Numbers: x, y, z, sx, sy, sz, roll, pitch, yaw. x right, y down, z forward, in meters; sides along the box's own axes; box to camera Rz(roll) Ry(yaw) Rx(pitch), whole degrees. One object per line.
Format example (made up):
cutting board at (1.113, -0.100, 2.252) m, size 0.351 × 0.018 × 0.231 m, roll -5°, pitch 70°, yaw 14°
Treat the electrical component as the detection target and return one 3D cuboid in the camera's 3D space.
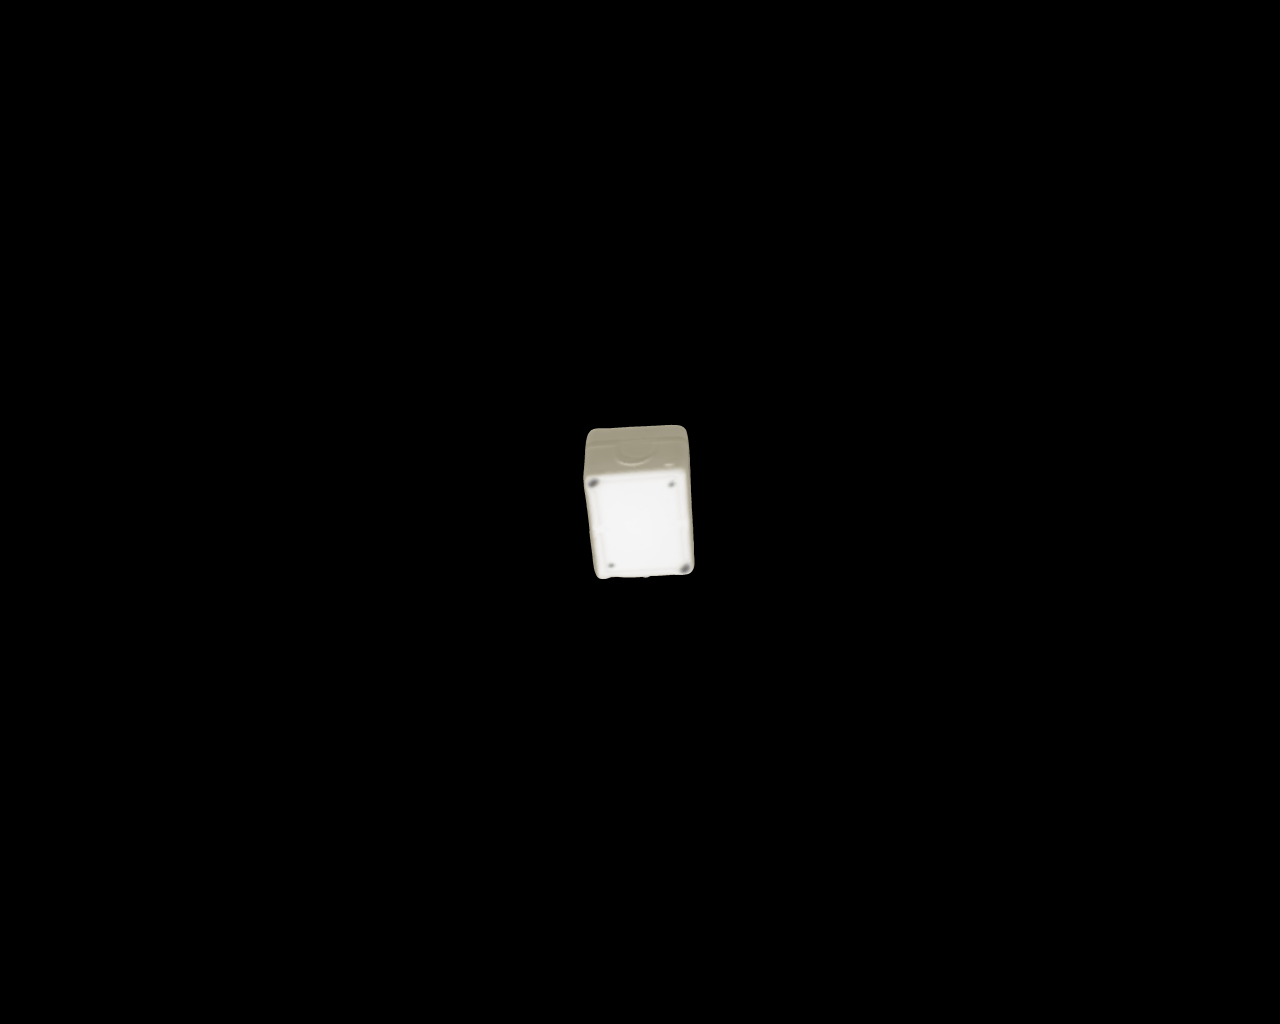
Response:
electrical component at (0.001, -0.003, 0.650) m, size 0.062 × 0.096 × 0.061 m, roll -3°, pitch 36°, yaw 2°
